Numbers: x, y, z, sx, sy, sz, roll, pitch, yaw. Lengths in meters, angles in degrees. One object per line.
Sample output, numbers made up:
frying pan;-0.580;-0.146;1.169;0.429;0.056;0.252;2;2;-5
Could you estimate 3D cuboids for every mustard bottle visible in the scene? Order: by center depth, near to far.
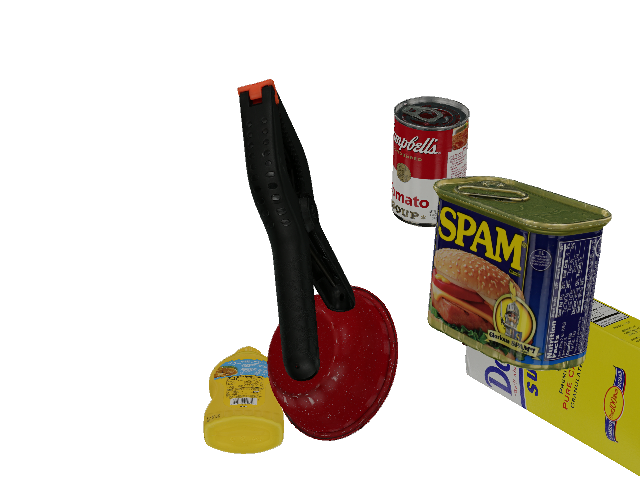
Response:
mustard bottle;-0.094;0.190;1.348;0.096;0.058;0.191;-2;26;-1

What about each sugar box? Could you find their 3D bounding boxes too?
sugar box;0.182;0.088;0.759;0.048;0.093;0.176;-16;29;-39

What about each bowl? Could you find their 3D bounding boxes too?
bowl;-0.002;0.117;1.072;0.162;0.162;0.055;0;-16;43

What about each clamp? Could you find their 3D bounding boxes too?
clamp;-0.018;-0.015;0.798;0.036;0.210;0.164;-12;5;14

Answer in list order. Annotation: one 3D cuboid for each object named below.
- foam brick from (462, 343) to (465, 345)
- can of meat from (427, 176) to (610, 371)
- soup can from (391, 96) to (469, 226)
foam brick;0.183;0.073;1.104;0.053;0.078;0.051;13;19;42
can of meat;0.105;0.016;0.590;0.057;0.084;0.102;-8;20;-32
soup can;0.099;-0.072;0.979;0.068;0.102;0.068;0;31;0
